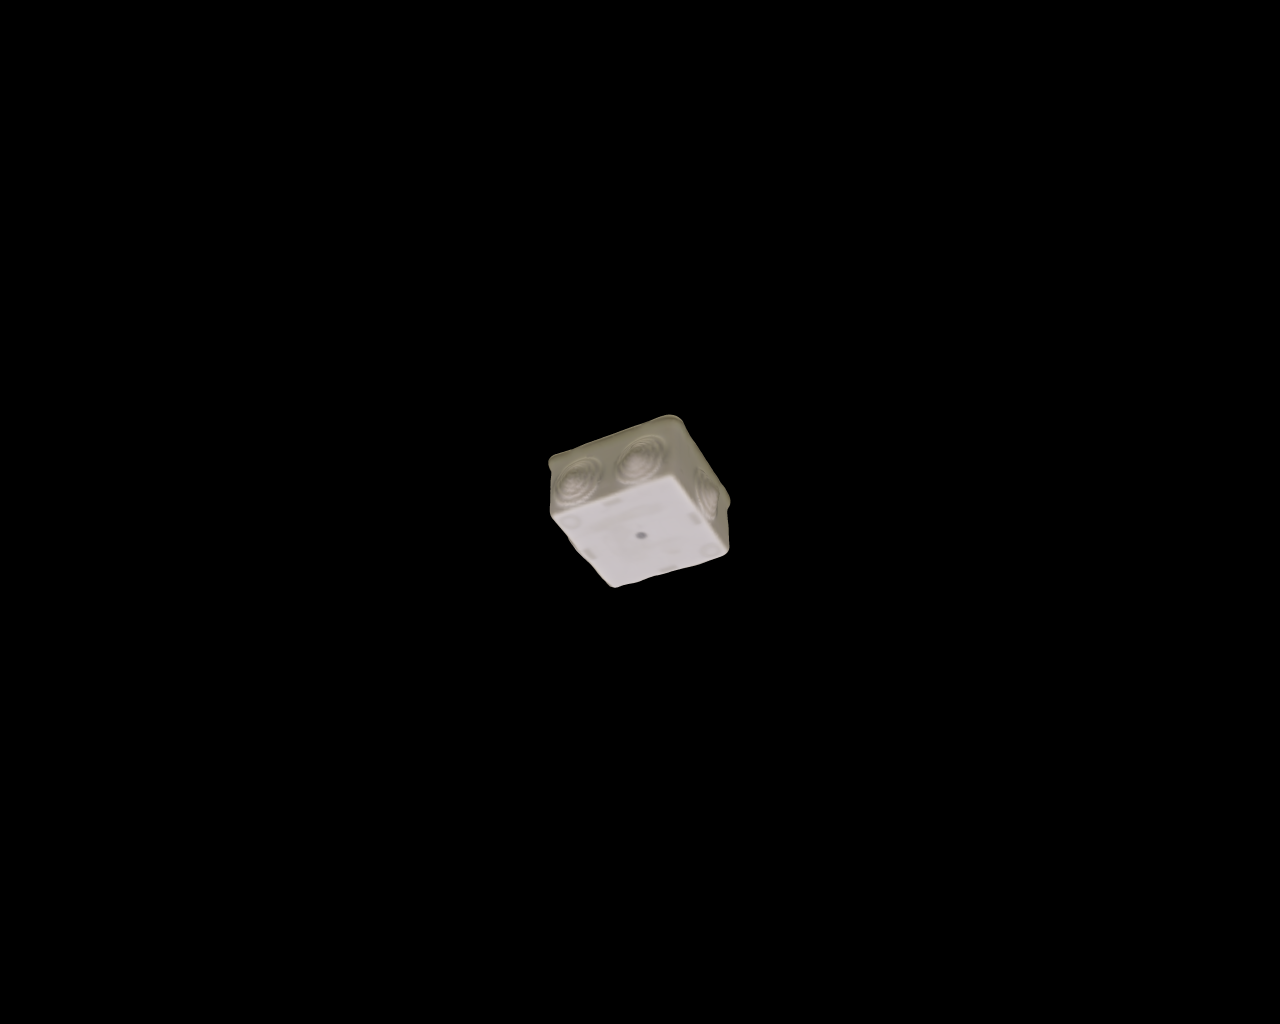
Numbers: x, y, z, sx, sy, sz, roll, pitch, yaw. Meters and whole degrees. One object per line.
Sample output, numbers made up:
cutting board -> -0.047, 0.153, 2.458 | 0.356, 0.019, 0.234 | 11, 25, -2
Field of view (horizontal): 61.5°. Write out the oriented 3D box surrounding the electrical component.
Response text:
electrical component -> 0.001, -0.003, 0.650 | 0.099, 0.048, 0.099 | -18, -44, 19
